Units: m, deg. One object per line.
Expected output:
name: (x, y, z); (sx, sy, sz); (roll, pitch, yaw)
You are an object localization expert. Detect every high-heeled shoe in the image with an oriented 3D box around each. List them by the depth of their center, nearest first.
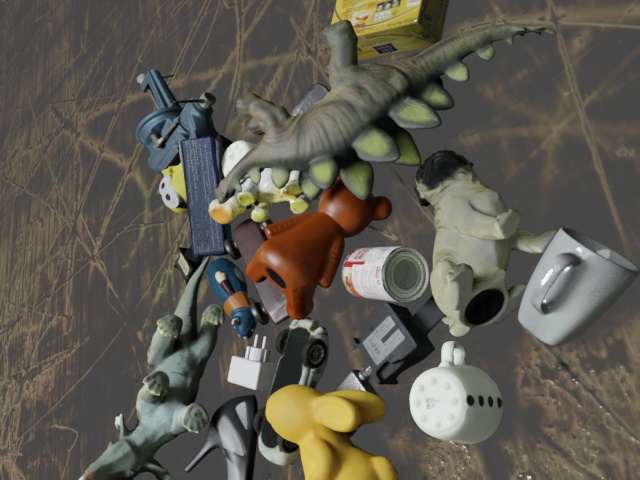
high-heeled shoe: (-0.083, 0.344, 0.759); (0.145, 0.086, 0.249); (-41, 66, -16)

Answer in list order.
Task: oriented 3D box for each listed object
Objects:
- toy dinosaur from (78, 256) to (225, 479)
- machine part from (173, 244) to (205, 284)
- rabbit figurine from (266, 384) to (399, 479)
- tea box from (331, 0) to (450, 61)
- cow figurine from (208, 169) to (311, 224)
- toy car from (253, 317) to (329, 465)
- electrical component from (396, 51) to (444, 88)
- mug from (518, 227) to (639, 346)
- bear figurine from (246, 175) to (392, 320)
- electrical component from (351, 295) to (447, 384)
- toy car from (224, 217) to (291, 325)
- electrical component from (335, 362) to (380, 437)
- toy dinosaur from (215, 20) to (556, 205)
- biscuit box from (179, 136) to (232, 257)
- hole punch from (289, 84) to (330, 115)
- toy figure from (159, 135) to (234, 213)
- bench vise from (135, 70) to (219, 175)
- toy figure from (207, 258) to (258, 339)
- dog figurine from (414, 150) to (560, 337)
toy dinosaur: (-0.243, 0.225, 0.875); (0.192, 0.131, 0.405); (-49, 19, 38)
machine part: (-0.227, 0.010, 1.001); (0.138, 0.039, 0.084); (-61, 39, 11)
rabbit figurine: (0.002, 0.244, 0.641); (0.162, 0.122, 0.173); (-49, 63, 21)
tea box: (0.101, -0.335, 0.803); (0.170, 0.068, 0.098); (8, 81, 44)
cow figurine: (-0.097, -0.082, 0.863); (0.167, 0.068, 0.098); (-11, 46, 11)
toy car: (-0.038, 0.208, 0.753); (0.074, 0.056, 0.201); (9, 80, 49)
electrical component: (0.124, -0.224, 0.765); (0.102, 0.045, 0.078); (-8, 42, 37)
mug: (0.242, 0.052, 0.528); (0.081, 0.109, 0.107); (40, 116, 36)
bear figurine: (0.000, -0.004, 0.758); (0.120, 0.132, 0.196); (39, 63, 10)
electrical component: (0.104, 0.116, 0.664); (0.119, 0.047, 0.075); (-47, 51, 22)
toy car: (-0.086, 0.046, 0.851); (0.089, 0.053, 0.202); (-34, 55, 4)
electrical component: (0.052, 0.205, 0.696); (0.094, 0.021, 0.063); (-53, 49, 14)
toy dinosaur: (0.055, -0.170, 0.696); (0.471, 0.105, 0.198); (-34, 73, 12)
biscuit box: (-0.195, -0.072, 0.929); (0.063, 0.059, 0.202); (-5, 92, 5)
hole punch: (0.016, -0.160, 0.821); (0.142, 0.092, 0.116); (-47, 76, 17)
toy figure: (-0.223, -0.117, 1.011); (0.180, 0.089, 0.082); (-36, 45, 17)
bench vise: (-0.305, -0.258, 1.089); (0.223, 0.129, 0.240); (-46, 67, 45)
toy figure: (-0.138, 0.093, 0.873); (0.058, 0.064, 0.155); (-52, 51, 19)
dog figurine: (0.158, -0.004, 0.635); (0.172, 0.121, 0.191); (-53, 34, 10)
